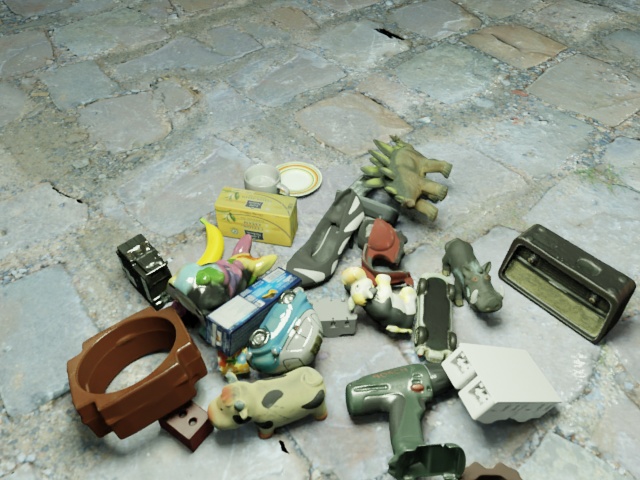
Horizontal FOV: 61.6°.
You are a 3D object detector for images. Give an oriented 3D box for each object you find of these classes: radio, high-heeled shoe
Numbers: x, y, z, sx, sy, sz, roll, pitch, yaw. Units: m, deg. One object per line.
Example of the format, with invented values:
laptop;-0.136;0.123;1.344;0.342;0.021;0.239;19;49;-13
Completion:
radio;0.472;0.078;1.040;0.073;0.131;0.230;-33;55;-30
high-heeled shoe;-0.002;-0.003;1.099;0.249;0.145;0.086;-31;40;-33

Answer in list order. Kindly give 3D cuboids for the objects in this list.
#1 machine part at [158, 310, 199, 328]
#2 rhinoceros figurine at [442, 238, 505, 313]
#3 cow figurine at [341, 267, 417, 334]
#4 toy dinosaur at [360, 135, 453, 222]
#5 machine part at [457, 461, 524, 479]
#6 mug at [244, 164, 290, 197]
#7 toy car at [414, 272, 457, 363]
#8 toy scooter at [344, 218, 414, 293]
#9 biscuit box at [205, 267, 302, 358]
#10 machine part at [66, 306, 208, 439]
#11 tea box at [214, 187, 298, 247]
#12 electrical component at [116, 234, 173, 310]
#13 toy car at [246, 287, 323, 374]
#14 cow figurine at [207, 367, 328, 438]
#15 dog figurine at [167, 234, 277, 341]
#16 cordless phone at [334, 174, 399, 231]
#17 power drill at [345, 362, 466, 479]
machine part;-0.288;0.145;1.035;0.139;0.039;0.084;-25;60;-28
rhinoceros figurine;0.302;0.073;1.058;0.073;0.112;0.190;-4;39;-7
cow figurine;0.106;0.117;0.999;0.167;0.068;0.098;26;49;-26
toy dinosaur;0.200;-0.163;1.247;0.199;0.105;0.471;23;25;2
machine part;0.254;0.414;0.771;0.179;0.056;0.179;1;46;-1
mug;-0.119;-0.107;1.228;0.110;0.107;0.081;17;49;10
toy car;0.219;0.146;1.027;0.074;0.056;0.202;11;48;1
toy scooter;0.134;0.042;1.100;0.135;0.075;0.184;10;63;15
biscuit box;-0.114;0.122;0.956;0.059;0.062;0.203;26;36;24
machine part;-0.304;0.215;0.896;0.201;0.087;0.201;-30;33;-16
tea box;-0.138;-0.051;1.182;0.170;0.098;0.068;7;46;9
electrical component;-0.347;0.057;1.066;0.058;0.114;0.134;-33;57;-30
toy car;-0.047;0.169;0.933;0.103;0.109;0.161;26;68;24
cow figurine;-0.084;0.258;0.868;0.195;0.127;0.086;-12;44;-15
dog figurine;-0.175;0.066;1.009;0.108;0.191;0.219;34;58;12
cordless phone;0.126;-0.095;1.243;0.147;0.088;0.184;21;38;19
power drill;0.163;0.276;0.858;0.232;0.085;0.207;-5;33;-5
